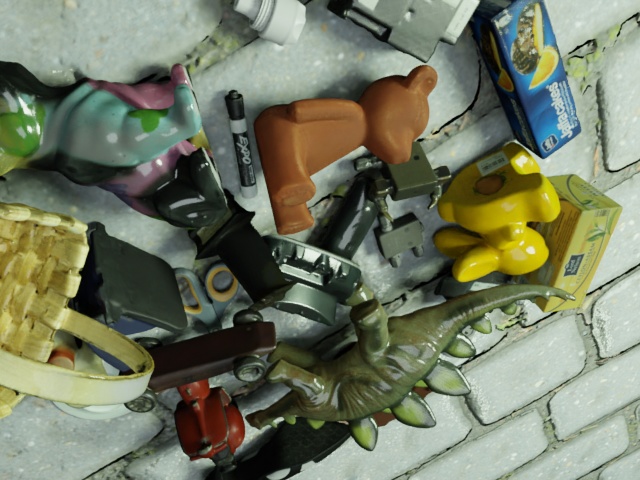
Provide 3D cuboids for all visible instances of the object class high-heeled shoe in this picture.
[{"bbox_3d":[-0.067,0.368,0.864,0.249,0.086,0.145,-8,129,-10],"label":"high-heeled shoe"}]

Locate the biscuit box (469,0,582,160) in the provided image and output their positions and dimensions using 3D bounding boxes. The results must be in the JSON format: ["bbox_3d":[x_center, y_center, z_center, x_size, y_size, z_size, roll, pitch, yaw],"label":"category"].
[{"bbox_3d":[0.232,-0.185,0.601,0.059,0.063,0.202,-36,127,7],"label":"biscuit box"}]

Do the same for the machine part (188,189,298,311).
[{"bbox_3d":[-0.087,0.016,0.585,0.084,0.139,0.039,-46,159,10],"label":"machine part"}]

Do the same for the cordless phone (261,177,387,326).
[{"bbox_3d":[-0.002,-0.002,0.644,0.146,0.089,0.184,22,102,-30],"label":"cordless phone"}]

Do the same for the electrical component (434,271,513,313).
[{"bbox_3d":[0.209,0.063,0.772,0.119,0.048,0.074,6,120,-23],"label":"electrical component"}]

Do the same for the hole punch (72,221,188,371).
[{"bbox_3d":[-0.218,0.064,0.569,0.092,0.142,0.115,-36,138,13],"label":"hole punch"}]

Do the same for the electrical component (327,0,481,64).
[{"bbox_3d":[0.091,-0.240,0.514,0.134,0.058,0.114,18,117,-30],"label":"electrical component"}]

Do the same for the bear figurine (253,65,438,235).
[{"bbox_3d":[0.035,-0.096,0.555,0.196,0.132,0.120,-11,161,-8],"label":"bear figurine"}]

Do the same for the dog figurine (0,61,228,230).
[{"bbox_3d":[-0.209,-0.075,0.490,0.219,0.109,0.191,-14,130,-6],"label":"dog figurine"}]

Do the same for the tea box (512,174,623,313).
[{"bbox_3d":[0.335,0.005,0.749,0.068,0.098,0.169,-6,126,-16],"label":"tea box"}]

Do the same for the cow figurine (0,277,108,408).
[{"bbox_3d":[-0.296,0.104,0.583,0.085,0.127,0.194,-24,114,-3],"label":"cow figurine"}]

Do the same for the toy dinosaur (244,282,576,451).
[{"bbox_3d":[0.091,0.154,0.711,0.471,0.105,0.198,-34,107,18],"label":"toy dinosaur"}]

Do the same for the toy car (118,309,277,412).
[{"bbox_3d":[-0.148,0.147,0.656,0.202,0.089,0.053,-16,129,2],"label":"toy car"}]

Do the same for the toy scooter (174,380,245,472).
[{"bbox_3d":[-0.145,0.250,0.716,0.075,0.135,0.183,-22,129,-6],"label":"toy scooter"}]

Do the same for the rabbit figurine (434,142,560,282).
[{"bbox_3d":[0.233,-0.009,0.687,0.162,0.122,0.173,-34,128,11],"label":"rabbit figurine"}]

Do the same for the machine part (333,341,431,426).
[{"bbox_3d":[0.099,0.218,0.834,0.179,0.056,0.179,-9,125,-13],"label":"machine part"}]

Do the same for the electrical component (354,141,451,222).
[{"bbox_3d":[0.098,-0.069,0.627,0.102,0.078,0.045,-19,154,-15],"label":"electrical component"}]

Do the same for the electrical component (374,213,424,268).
[{"bbox_3d":[0.106,-0.006,0.703,0.063,0.021,0.093,-24,127,-3],"label":"electrical component"}]
